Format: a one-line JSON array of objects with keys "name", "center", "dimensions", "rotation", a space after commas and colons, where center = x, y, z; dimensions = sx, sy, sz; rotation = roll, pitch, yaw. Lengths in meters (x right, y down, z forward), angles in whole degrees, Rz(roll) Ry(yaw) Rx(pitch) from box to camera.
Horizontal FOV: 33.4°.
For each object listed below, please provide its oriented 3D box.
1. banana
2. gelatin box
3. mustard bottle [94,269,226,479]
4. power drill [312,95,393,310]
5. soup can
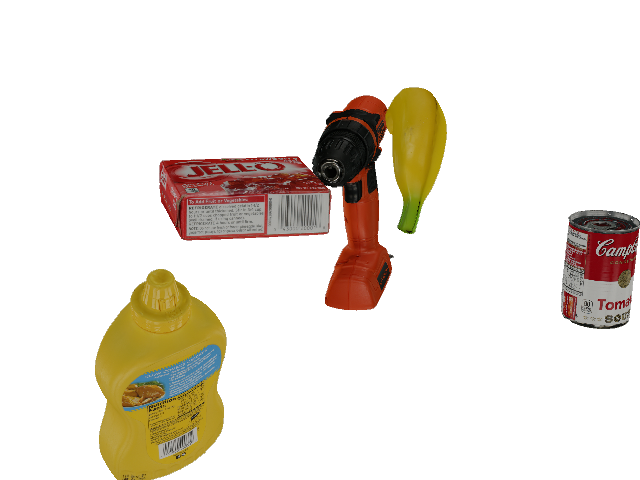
[{"name": "banana", "center": [0.066, -0.078, 0.786], "dimensions": [0.037, 0.070, 0.197], "rotation": [25, 25, -8]}, {"name": "gelatin box", "center": [-0.046, -0.027, 0.626], "dimensions": [0.089, 0.030, 0.073], "rotation": [-2, 20, -16]}, {"name": "mustard bottle", "center": [-0.114, 0.093, 0.768], "dimensions": [0.096, 0.192, 0.058], "rotation": [-21, 51, -26]}, {"name": "power drill", "center": [0.032, -0.032, 1.023], "dimensions": [0.057, 0.188, 0.184], "rotation": [5, 24, 14]}, {"name": "soup can", "center": [0.274, 0.028, 1.051], "dimensions": [0.068, 0.102, 0.068], "rotation": [1, 18, 0]}]
